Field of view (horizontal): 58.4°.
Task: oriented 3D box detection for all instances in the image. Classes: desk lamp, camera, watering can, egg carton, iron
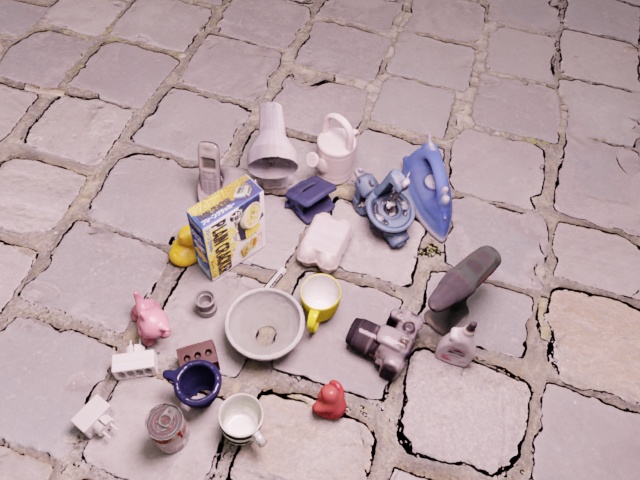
[{"bbox_3d":[-0.117,-0.217,1.404,0.118,0.213,0.203,-2,56,-5],"label":"desk lamp"},{"bbox_3d":[0.133,0.201,1.212,0.136,0.101,0.143,24,58,11],"label":"camera"},{"bbox_3d":[0.038,-0.231,1.437,0.100,0.194,0.173,20,57,9],"label":"watering can"},{"bbox_3d":[0.012,0.005,1.353,0.107,0.069,0.150,19,57,9],"label":"egg carton"},{"bbox_3d":[0.287,-0.137,1.426,0.119,0.141,0.258,-6,57,-8],"label":"iron"}]

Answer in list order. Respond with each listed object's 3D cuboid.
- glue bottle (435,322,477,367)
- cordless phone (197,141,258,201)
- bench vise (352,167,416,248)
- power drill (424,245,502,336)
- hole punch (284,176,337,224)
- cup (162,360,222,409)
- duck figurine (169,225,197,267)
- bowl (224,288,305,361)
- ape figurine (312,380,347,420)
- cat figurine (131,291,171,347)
[{"bbox_3d":[0.291,0.208,1.177,0.078,0.173,0.037,15,56,6],"label":"glue bottle"},{"bbox_3d":[-0.224,-0.156,1.372,0.147,0.185,0.094,5,56,-1],"label":"cordless phone"},{"bbox_3d":[0.141,-0.104,1.345,0.207,0.220,0.122,37,61,19],"label":"bench vise"},{"bbox_3d":[0.290,0.116,1.217,0.075,0.208,0.230,40,62,20],"label":"power drill"},{"bbox_3d":[-0.025,-0.111,1.414,0.109,0.091,0.101,-34,65,-24],"label":"hole punch"},{"bbox_3d":[-0.249,0.291,1.126,0.117,0.095,0.092,14,56,5],"label":"cup"},{"bbox_3d":[-0.306,0.005,1.318,0.077,0.086,0.105,32,60,17],"label":"duck figurine"},{"bbox_3d":[-0.116,0.189,1.217,0.167,0.075,0.167,2,56,-3],"label":"bowl"},{"bbox_3d":[0.019,0.313,1.134,0.078,0.092,0.076,-28,62,-21],"label":"ape figurine"},{"bbox_3d":[-0.355,0.161,1.191,0.067,0.118,0.127,-27,62,-20],"label":"cat figurine"}]
